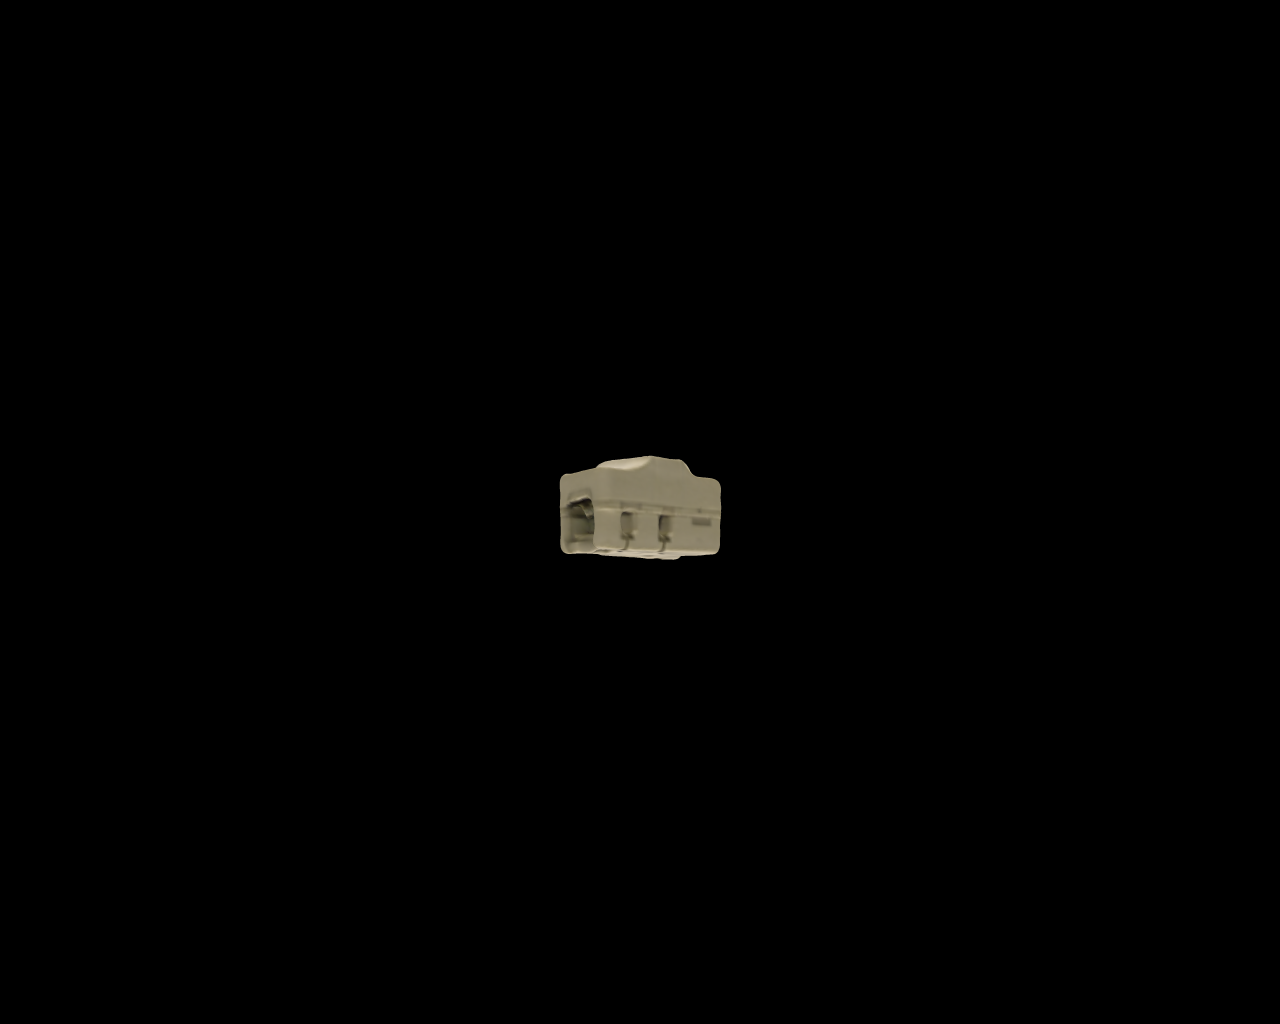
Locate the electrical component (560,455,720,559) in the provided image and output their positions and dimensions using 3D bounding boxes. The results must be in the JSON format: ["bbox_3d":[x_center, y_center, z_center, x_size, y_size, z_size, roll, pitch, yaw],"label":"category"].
[{"bbox_3d":[0.001,-0.003,0.650,0.089,0.055,0.050,5,-9,-36],"label":"electrical component"}]
